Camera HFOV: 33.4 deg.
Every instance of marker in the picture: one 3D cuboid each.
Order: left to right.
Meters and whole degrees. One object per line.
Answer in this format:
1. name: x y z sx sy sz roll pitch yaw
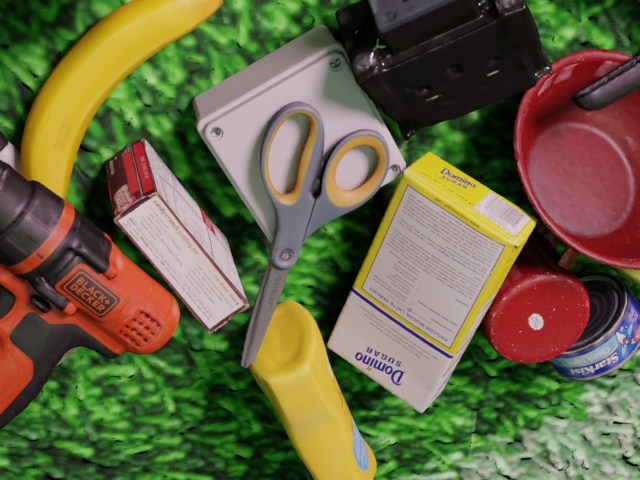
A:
1. marker: -0.197 -0.038 0.725 0.020 0.020 0.121 -32 121 6

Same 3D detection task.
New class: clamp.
1. clamp: 0.247 -0.136 0.745 0.171 0.039 0.120 12 95 -17

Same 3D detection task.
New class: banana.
1. banana: -0.141 -0.095 0.691 0.069 0.037 0.198 32 102 -11

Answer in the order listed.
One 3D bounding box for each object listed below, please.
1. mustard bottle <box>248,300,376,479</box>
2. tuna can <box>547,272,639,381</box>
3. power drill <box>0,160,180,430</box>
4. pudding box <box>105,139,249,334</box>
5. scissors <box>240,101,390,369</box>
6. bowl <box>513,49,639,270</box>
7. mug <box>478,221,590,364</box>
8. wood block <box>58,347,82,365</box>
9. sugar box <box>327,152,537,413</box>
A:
1. mustard bottle: 0.001 0.145 0.829 0.058 0.096 0.191 -23 121 0
2. tuna can: 0.210 0.067 0.839 0.086 0.086 0.033 -37 119 8
3. power drill: -0.206 0.050 0.643 0.188 0.057 0.184 -41 120 10
4. pudding box: -0.098 -0.004 0.726 0.039 0.090 0.113 -34 121 6
5. scissors: -0.005 0.001 0.725 0.096 0.016 0.202 -3 120 -12
6. bowl: 0.200 -0.051 0.761 0.162 0.055 0.162 5 74 -16
7. mug: 0.159 0.031 0.810 0.093 0.081 0.117 25 110 -24
8. wood block: -0.249 0.002 0.694 0.090 0.091 0.206 -37 120 7
9. sugar box: 0.076 0.034 0.769 0.093 0.048 0.176 35 132 15
